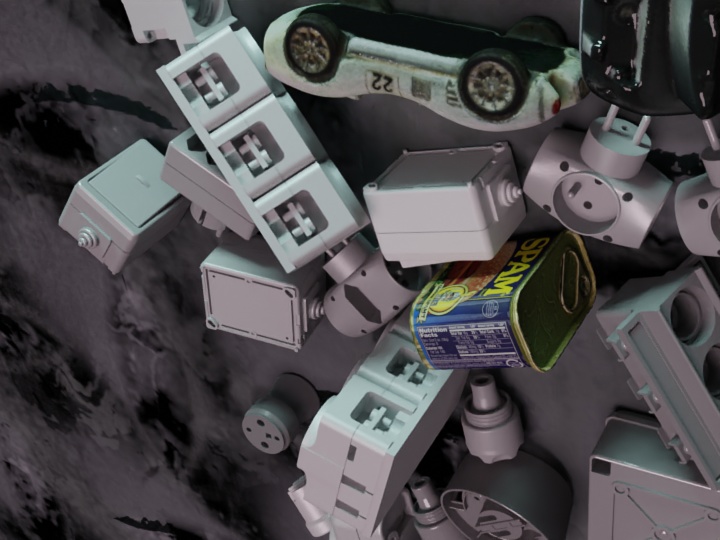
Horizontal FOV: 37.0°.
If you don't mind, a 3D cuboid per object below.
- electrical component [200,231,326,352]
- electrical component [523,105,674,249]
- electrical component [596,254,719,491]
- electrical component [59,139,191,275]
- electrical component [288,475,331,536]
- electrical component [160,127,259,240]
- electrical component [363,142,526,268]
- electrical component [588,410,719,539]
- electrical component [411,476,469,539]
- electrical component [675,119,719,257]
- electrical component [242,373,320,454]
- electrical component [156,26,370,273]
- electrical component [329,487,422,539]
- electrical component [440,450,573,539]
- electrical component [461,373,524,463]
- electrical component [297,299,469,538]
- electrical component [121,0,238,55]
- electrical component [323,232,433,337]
[{"bbox_3d":[-0.064,0.014,0.818,0.096,0.061,0.061,14,128,18],"label":"electrical component"},{"bbox_3d":[0.145,-0.062,0.628,0.077,0.044,0.079,28,133,14],"label":"electrical component"},{"bbox_3d":[0.203,0.062,0.663,0.121,0.079,0.063,57,155,-13],"label":"electrical component"},{"bbox_3d":[-0.179,-0.048,0.821,0.062,0.096,0.061,42,135,1],"label":"electrical component"},{"bbox_3d":[-0.037,0.204,0.948,0.040,0.040,0.046,-28,98,43],"label":"electrical component"},{"bbox_3d":[-0.104,-0.055,0.799,0.083,0.047,0.075,35,134,8],"label":"electrical component"},{"bbox_3d":[0.062,-0.040,0.688,0.096,0.061,0.061,0,121,34],"label":"electrical component"},{"bbox_3d":[0.215,0.162,0.734,0.109,0.056,0.108,12,127,27],"label":"electrical component"},{"bbox_3d":[0.063,0.197,0.871,0.043,0.043,0.062,-16,109,40],"label":"electrical component"},{"bbox_3d":[0.212,-0.051,0.590,0.077,0.044,0.079,-12,114,39],"label":"electrical component"},{"bbox_3d":[-0.066,0.119,0.894,0.045,0.055,0.045,18,129,23],"label":"electrical component"},{"bbox_3d":[-0.060,-0.078,0.705,0.062,0.089,0.150,-33,91,0],"label":"electrical component"},{"bbox_3d":[0.014,0.229,0.920,0.059,0.053,0.095,3,122,33],"label":"electrical component"},{"bbox_3d":[0.110,0.182,0.809,0.099,0.064,0.099,17,137,16],"label":"electrical component"},{"bbox_3d":[0.095,0.105,0.784,0.043,0.043,0.062,3,121,33],"label":"electrical component"},{"bbox_3d":[0.021,0.095,0.750,0.062,0.150,0.089,26,132,15],"label":"electrical component"},{"bbox_3d":[-0.125,-0.181,0.728,0.064,0.042,0.081,4,123,36],"label":"electrical component"},{"bbox_3d":[0.000,0.000,0.771,0.079,0.043,0.077,47,135,-4],"label":"electrical component"}]
